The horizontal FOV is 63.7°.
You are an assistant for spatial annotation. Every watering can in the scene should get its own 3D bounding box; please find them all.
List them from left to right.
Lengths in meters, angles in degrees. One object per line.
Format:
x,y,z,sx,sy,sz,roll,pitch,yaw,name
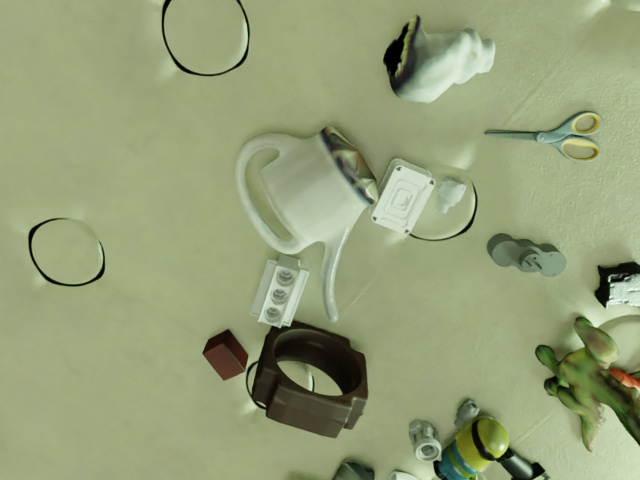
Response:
0.003,-0.044,0.884,0.223,0.105,0.346,-32,96,12,watering can

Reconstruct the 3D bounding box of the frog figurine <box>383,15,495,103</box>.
0.191,-0.269,0.804,0.159,0.125,0.134,12,145,-13,frog figurine

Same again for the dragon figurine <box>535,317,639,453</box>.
0.517,0.303,0.944,0.122,0.246,0.405,-22,107,5,dragon figurine
